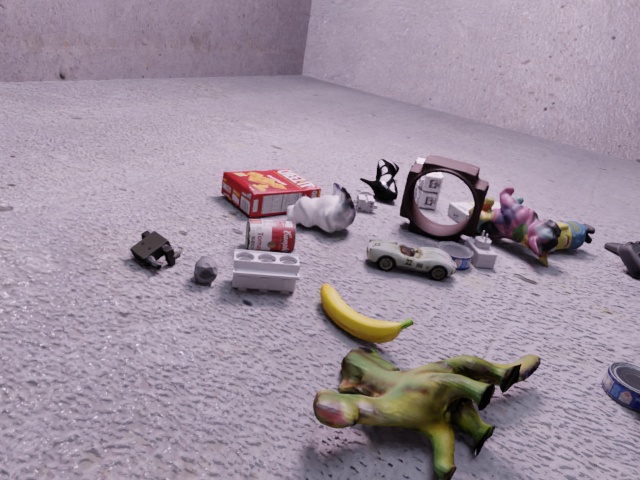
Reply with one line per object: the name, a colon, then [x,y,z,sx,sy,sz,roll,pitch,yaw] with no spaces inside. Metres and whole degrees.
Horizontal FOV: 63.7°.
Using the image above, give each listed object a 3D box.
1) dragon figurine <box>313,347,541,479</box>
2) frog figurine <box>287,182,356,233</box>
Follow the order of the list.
dragon figurine: [0.144,0.197,0.747,0.244,0.121,0.412,18,16,36]
frog figurine: [0.004,-0.064,1.277,0.159,0.120,0.140,-31,41,-2]
